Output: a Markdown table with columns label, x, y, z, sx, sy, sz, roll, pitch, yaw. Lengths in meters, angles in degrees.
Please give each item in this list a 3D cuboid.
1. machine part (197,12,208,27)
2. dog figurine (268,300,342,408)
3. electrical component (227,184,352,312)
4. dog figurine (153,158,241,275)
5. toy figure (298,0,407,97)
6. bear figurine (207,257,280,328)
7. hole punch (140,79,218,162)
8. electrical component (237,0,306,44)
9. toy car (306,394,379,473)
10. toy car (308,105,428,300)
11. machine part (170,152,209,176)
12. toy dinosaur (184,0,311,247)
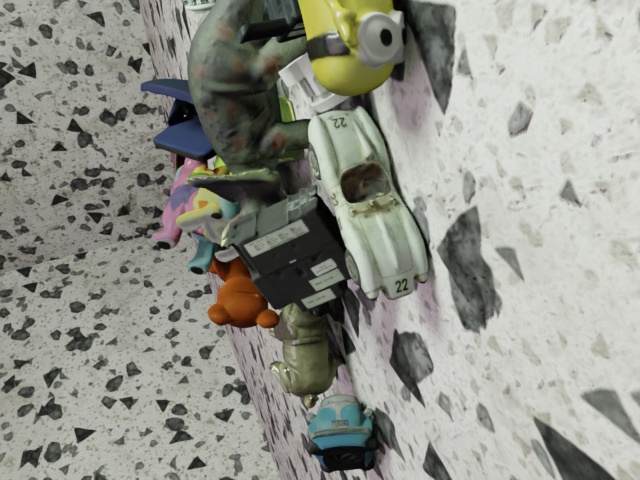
| label | x | y | z | sx | sy | sz | roll | pitch | yaw |
| --- | --- | --- | --- | --- | --- | --- | --- | --- | --- |
| machine part | -0.146 | -0.315 | 0.889 | 0.079 | 0.079 | 0.243 | 90 | 156 | -44 |
| dog figurine | -0.017 | 0.154 | 0.837 | 0.190 | 0.121 | 0.172 | 105 | 145 | -58 |
| electrical component | -0.023 | 0.018 | 0.603 | 0.134 | 0.115 | 0.058 | 58 | -161 | -33 |
| dog figurine | -0.171 | -0.072 | 0.838 | 0.108 | 0.192 | 0.219 | 38 | -141 | -36 |
| toy figure | 0.016 | -0.211 | 0.448 | 0.089 | 0.082 | 0.180 | -11 | 101 | 67 |
| bear figurine | -0.126 | 0.072 | 0.872 | 0.131 | 0.120 | 0.196 | 110 | 157 | -52 |
| hole punch | -0.162 | -0.177 | 0.719 | 0.142 | 0.116 | 0.092 | 17 | 134 | 31 |
| electrical component | -0.025 | -0.223 | 0.515 | 0.075 | 0.119 | 0.047 | -176 | 70 | -75 |
| toy car | 0.039 | 0.301 | 0.856 | 0.161 | 0.109 | 0.103 | 76 | -170 | -50 |
| toy car | 0.046 | -0.038 | 0.535 | 0.056 | 0.073 | 0.201 | 125 | 127 | -70 |
| machine part | -0.191 | -0.134 | 1.031 | 0.202 | 0.087 | 0.200 | -8 | 98 | 40 |
| toy dinosaur | -0.084 | -0.171 | 0.620 | 0.131 | 0.192 | 0.404 | 39 | 145 | 58 |
